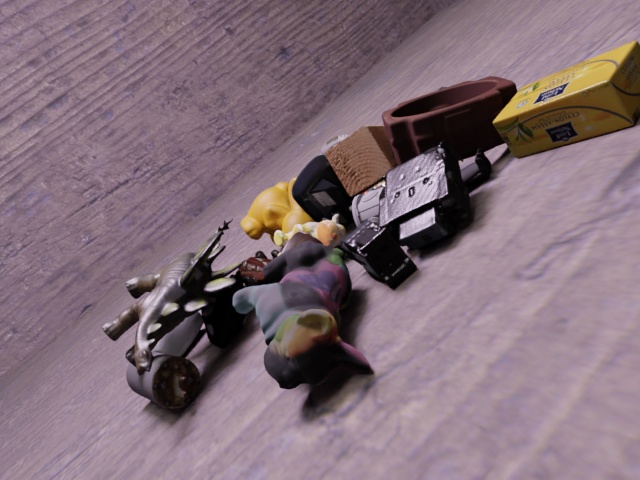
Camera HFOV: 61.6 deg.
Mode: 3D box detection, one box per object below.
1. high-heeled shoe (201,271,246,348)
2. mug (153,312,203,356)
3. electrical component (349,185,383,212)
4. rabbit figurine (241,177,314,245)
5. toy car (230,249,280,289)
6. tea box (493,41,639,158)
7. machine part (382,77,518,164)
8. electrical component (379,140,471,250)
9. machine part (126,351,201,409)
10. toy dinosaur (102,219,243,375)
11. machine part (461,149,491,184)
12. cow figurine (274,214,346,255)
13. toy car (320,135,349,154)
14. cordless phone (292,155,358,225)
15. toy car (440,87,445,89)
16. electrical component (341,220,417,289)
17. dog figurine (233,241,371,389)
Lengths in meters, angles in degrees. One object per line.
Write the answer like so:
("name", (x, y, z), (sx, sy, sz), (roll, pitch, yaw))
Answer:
("high-heeled shoe", (-0.191, 0.146, 0.991), (0.248, 0.086, 0.145), (138, 146, -58))
("mug", (-0.290, 0.187, 1.034), (0.110, 0.080, 0.107), (-26, 29, 37))
("electrical component", (0.099, -0.057, 0.875), (0.094, 0.063, 0.021), (-32, 17, 19))
("rabbit figurine", (-0.055, -0.040, 1.092), (0.162, 0.121, 0.173), (-54, 37, 6))
("toy car", (-0.127, 0.057, 1.061), (0.089, 0.053, 0.202), (-40, 9, -16))
("tea box", (0.327, -0.177, 0.699), (0.098, 0.068, 0.170), (-47, 19, -28))
("machine part", (0.209, -0.189, 0.867), (0.201, 0.087, 0.201), (-17, 21, 8))
("electrical component", (0.139, -0.053, 0.723), (0.115, 0.058, 0.134), (-30, 40, 35))
("machine part", (-0.256, 0.220, 0.865), (0.079, 0.079, 0.243), (-47, 18, -27))
("toy dinosaur", (-0.233, 0.074, 0.929), (0.198, 0.105, 0.472), (-31, 21, 10))
("machine part", (0.188, -0.079, 0.795), (0.139, 0.039, 0.084), (-34, 8, 23))
("cow figurine", (-0.001, -0.001, 0.932), (0.098, 0.068, 0.167), (-14, 0, -37))
("toy car", (0.053, -0.199, 1.298), (0.162, 0.103, 0.109), (-36, 17, 16))
("cordless phone", (0.019, -0.126, 1.017), (0.089, 0.146, 0.184), (-17, 51, 28))
("toy car", (0.228, -0.237, 1.073), (0.202, 0.056, 0.073), (-51, -15, -35))
("electrical component", (0.072, 0.016, 0.722), (0.048, 0.074, 0.119), (-41, 13, -5))
("dog figurine", (-0.003, 0.086, 0.644), (0.191, 0.108, 0.219), (-41, 20, -19))
